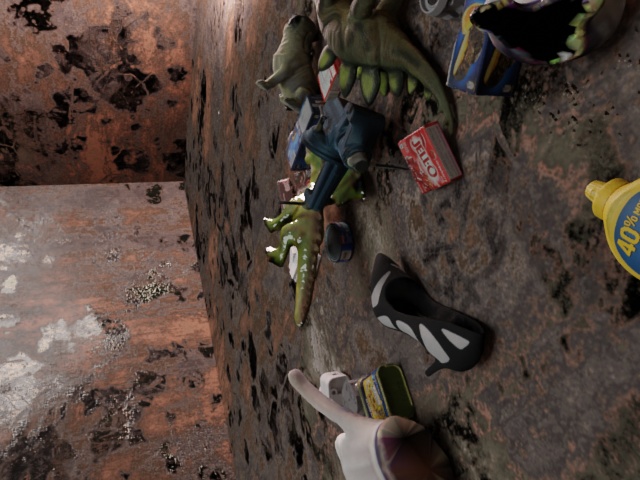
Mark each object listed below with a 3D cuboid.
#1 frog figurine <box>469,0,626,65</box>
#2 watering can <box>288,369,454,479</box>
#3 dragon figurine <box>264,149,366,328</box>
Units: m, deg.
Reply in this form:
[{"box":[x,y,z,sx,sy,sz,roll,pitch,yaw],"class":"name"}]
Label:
[{"box":[0.234,-0.257,0.507,0.121,0.162,0.136,37,-26,-26],"class":"frog figurine"},{"box":[0.082,0.341,0.845,0.105,0.350,0.220,-32,-11,-36],"class":"watering can"},{"box":[0.003,-0.052,1.025,0.121,0.420,0.238,21,-53,-31],"class":"dragon figurine"}]
